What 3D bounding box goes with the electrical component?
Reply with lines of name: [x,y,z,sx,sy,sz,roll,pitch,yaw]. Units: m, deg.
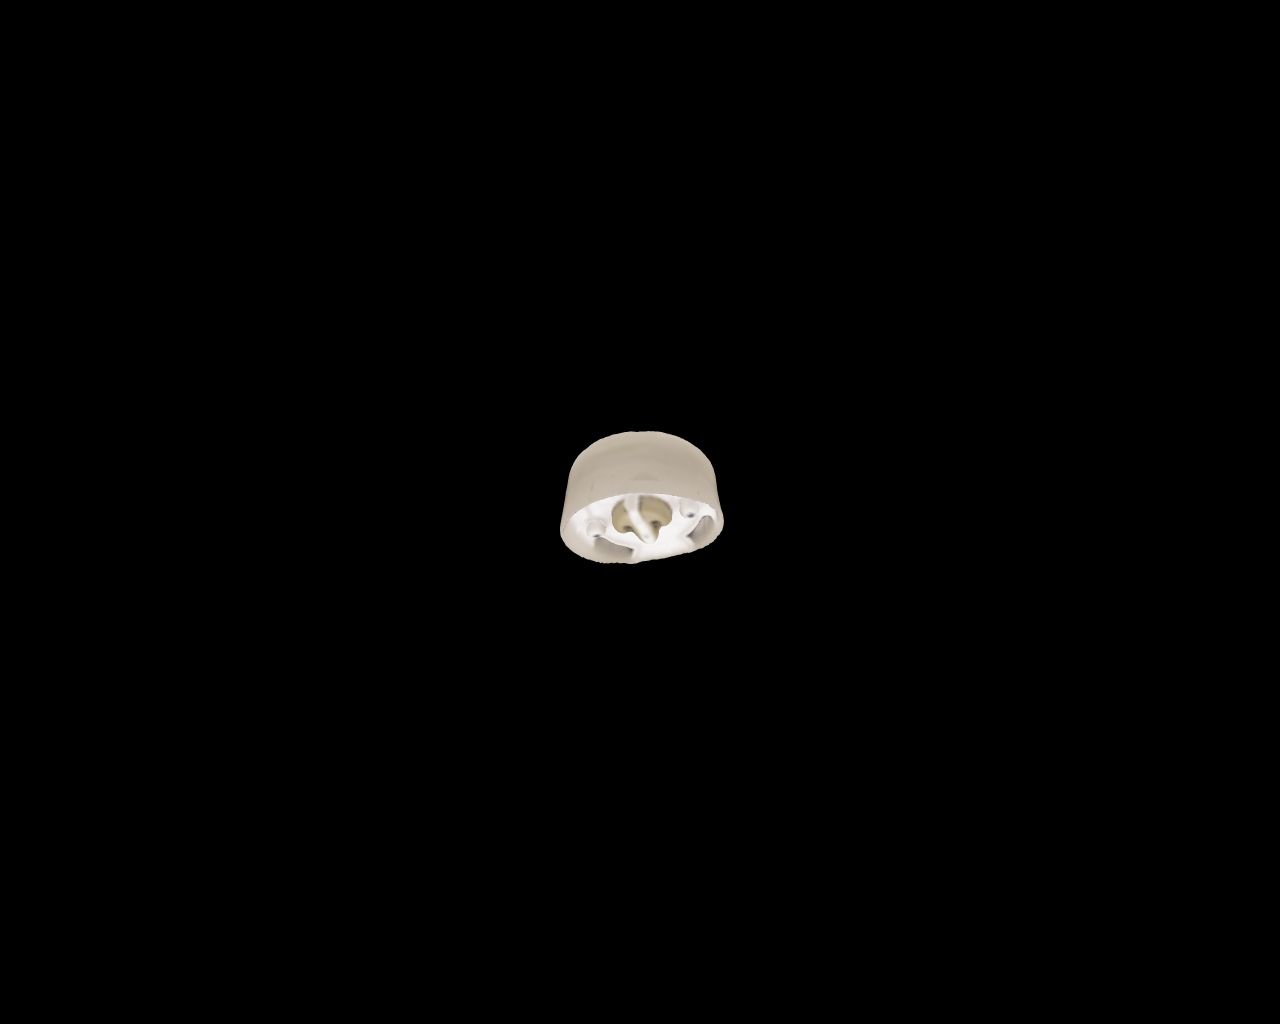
electrical component: [0.001,-0.003,0.650,0.099,0.064,0.099,0,-39,0]
